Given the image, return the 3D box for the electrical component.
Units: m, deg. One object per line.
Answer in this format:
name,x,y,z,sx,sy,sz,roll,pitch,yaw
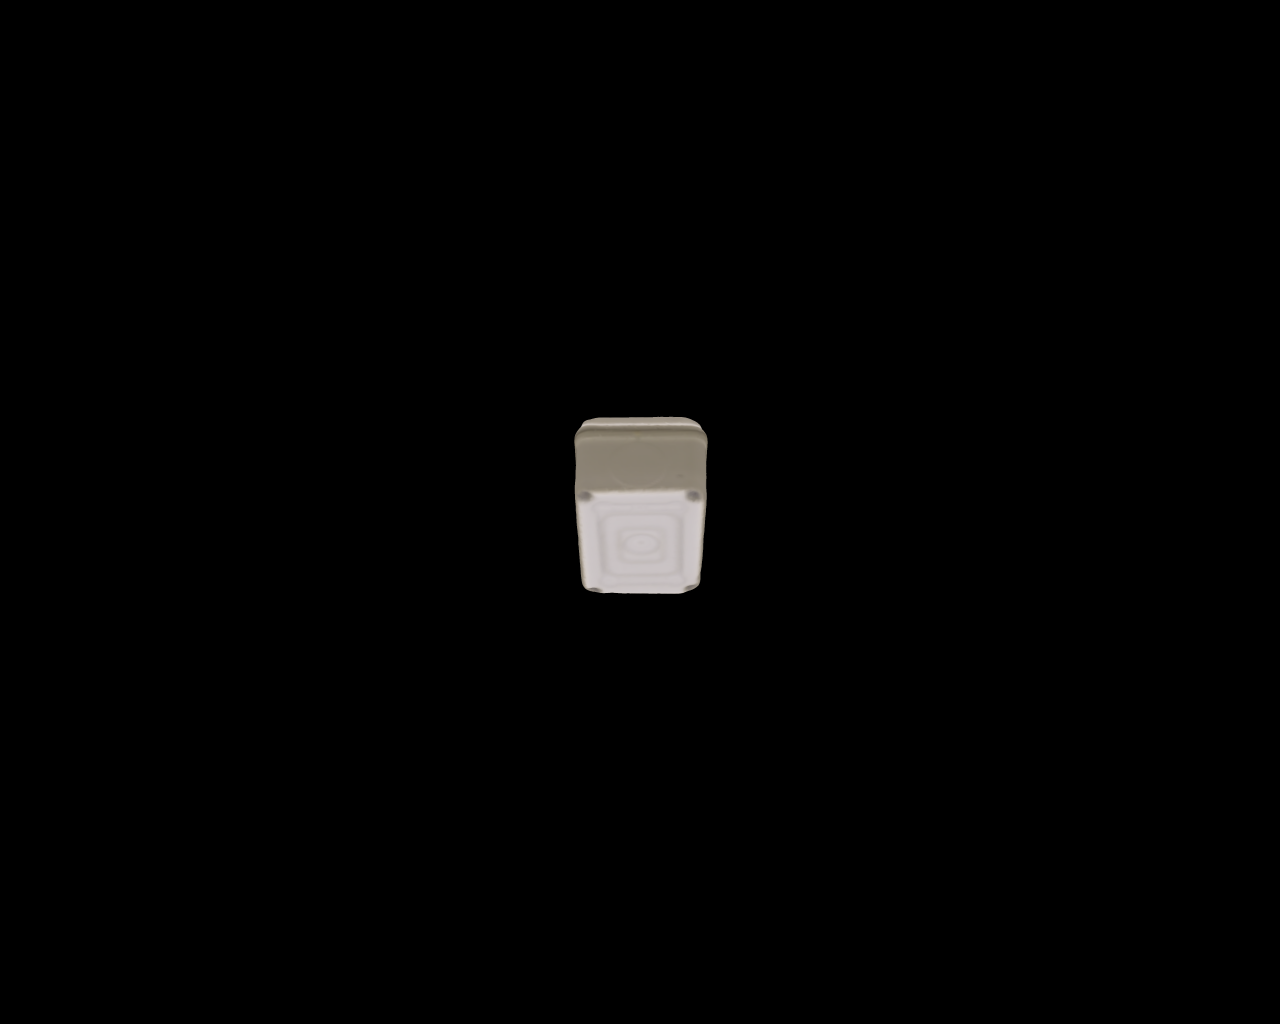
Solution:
electrical component,0.001,-0.003,0.650,0.078,0.057,0.113,0,-37,0
